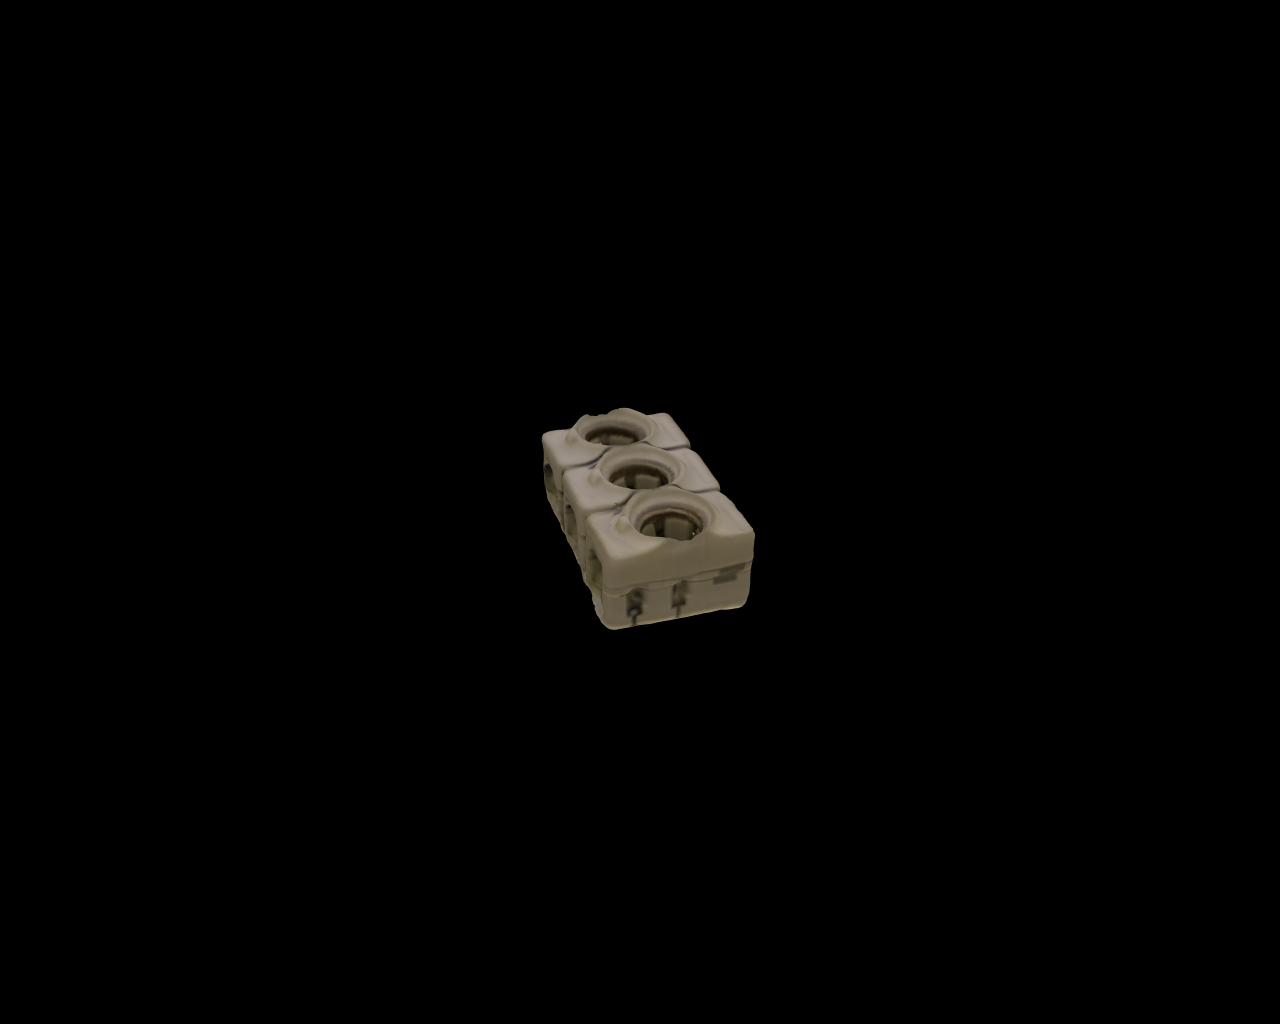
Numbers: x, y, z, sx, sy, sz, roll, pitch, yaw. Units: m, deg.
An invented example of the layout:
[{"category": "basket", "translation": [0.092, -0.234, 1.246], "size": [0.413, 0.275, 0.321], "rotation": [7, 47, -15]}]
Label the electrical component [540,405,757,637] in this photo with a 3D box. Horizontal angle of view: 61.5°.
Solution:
[{"category": "electrical component", "translation": [0.001, -0.003, 0.650], "size": [0.090, 0.061, 0.150], "rotation": [-10, 35, -15]}]
